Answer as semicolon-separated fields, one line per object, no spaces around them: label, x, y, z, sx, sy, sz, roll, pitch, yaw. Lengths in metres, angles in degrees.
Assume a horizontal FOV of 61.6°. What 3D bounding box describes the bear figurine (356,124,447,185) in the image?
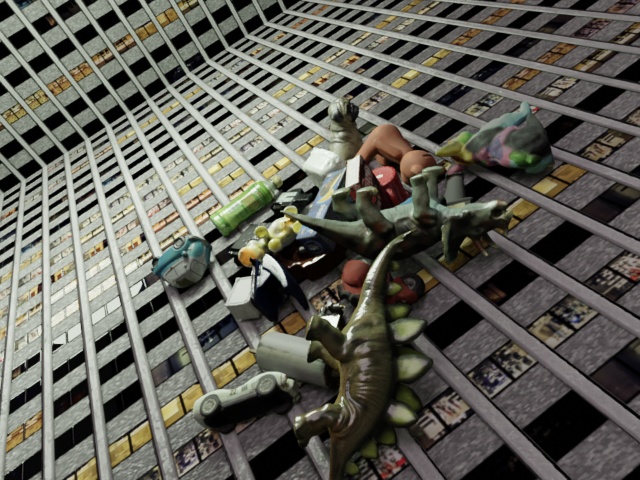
bear figurine;0.196;-0.186;1.293;0.120;0.131;0.196;-15;55;-40

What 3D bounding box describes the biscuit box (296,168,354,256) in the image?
biscuit box;0.021;-0.061;1.150;0.059;0.062;0.203;-13;41;41

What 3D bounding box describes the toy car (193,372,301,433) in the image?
toy car;-0.132;0.290;0.965;0.202;0.073;0.056;-23;37;11

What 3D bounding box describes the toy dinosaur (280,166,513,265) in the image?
toy dinosaur;0.144;-0.023;1.017;0.405;0.192;0.131;-13;9;11

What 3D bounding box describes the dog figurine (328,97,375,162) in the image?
dog figurine;0.052;-0.249;1.384;0.121;0.190;0.172;-4;45;33

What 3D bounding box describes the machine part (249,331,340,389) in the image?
machine part;-0.033;0.217;0.981;0.243;0.079;0.079;3;47;39

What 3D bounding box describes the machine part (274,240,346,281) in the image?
machine part;-0.018;0.017;1.228;0.179;0.056;0.179;-18;38;15

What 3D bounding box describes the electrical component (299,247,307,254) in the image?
electrical component;-0.002;-0.004;1.178;0.094;0.021;0.063;-20;38;9

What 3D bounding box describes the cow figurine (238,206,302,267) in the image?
cow figurine;-0.109;0.000;1.195;0.167;0.068;0.098;-36;-5;-8

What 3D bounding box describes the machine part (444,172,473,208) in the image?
machine part;0.290;-0.091;1.155;0.084;0.039;0.139;-21;38;28

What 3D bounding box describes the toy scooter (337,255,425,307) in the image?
toy scooter;0.097;0.102;1.028;0.184;0.075;0.135;18;57;42

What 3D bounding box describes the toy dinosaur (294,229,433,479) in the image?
toy dinosaur;0.073;0.186;0.855;0.199;0.105;0.471;7;69;4

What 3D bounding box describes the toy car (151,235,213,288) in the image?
toy car;-0.349;0.067;1.370;0.162;0.109;0.103;-34;53;11

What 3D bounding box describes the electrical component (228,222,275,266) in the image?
electrical component;-0.144;0.013;1.324;0.134;0.058;0.115;3;49;38

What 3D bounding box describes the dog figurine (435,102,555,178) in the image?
dog figurine;0.369;-0.190;1.162;0.219;0.108;0.192;-23;39;18

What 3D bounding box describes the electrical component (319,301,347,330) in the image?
electrical component;0.016;0.164;1.036;0.078;0.045;0.102;-3;44;31

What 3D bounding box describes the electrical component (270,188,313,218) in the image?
electrical component;-0.064;-0.098;1.405;0.119;0.047;0.075;-1;45;34

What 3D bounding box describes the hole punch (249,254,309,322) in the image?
hole punch;-0.085;0.094;1.125;0.092;0.142;0.116;-20;51;18

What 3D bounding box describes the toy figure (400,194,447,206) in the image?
toy figure;0.179;-0.031;1.113;0.180;0.089;0.082;-32;23;-2
